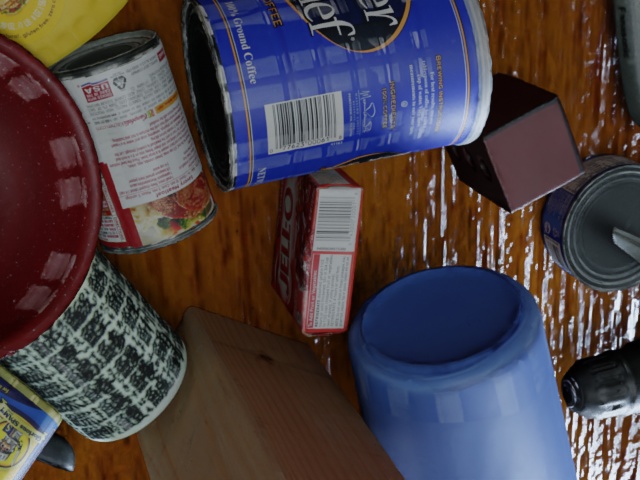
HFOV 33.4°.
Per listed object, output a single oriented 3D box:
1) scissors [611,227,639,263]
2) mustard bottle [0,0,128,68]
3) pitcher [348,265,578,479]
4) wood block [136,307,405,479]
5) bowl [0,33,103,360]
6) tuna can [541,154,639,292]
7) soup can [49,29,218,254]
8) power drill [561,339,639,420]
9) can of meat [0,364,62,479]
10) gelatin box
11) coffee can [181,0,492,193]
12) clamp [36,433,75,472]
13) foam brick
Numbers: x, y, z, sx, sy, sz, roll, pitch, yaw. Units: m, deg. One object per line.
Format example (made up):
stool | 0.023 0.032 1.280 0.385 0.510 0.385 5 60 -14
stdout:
scissors | 0.237 0.044 0.712 0.201 0.016 0.096 8 116 -36
mustard bottle | -0.174 -0.159 0.477 0.096 0.058 0.191 -30 136 7
pitcher | 0.098 0.133 0.652 0.145 0.149 0.243 -16 122 -2
wood block | -0.029 0.125 0.576 0.090 0.206 0.090 21 101 -24
bowl | -0.184 -0.020 0.498 0.161 0.055 0.162 0 90 -42
tuna can | 0.188 -0.012 0.693 0.086 0.034 0.086 -6 110 -16
soup can | -0.102 -0.052 0.567 0.068 0.068 0.102 -21 113 -10
power drill | 0.238 0.141 0.730 0.184 0.057 0.188 -9 124 -17
can of meat | -0.193 0.098 0.539 0.102 0.058 0.083 47 60 -28
gelatin box | -0.004 0.001 0.614 0.030 0.073 0.089 0 110 -17
coffee can | 0.006 -0.089 0.569 0.140 0.103 0.103 -13 112 -13
clamp | -0.244 0.090 0.560 0.164 0.036 0.210 -41 110 -34
foam brick | 0.109 -0.059 0.627 0.051 0.078 0.053 -29 113 -6
